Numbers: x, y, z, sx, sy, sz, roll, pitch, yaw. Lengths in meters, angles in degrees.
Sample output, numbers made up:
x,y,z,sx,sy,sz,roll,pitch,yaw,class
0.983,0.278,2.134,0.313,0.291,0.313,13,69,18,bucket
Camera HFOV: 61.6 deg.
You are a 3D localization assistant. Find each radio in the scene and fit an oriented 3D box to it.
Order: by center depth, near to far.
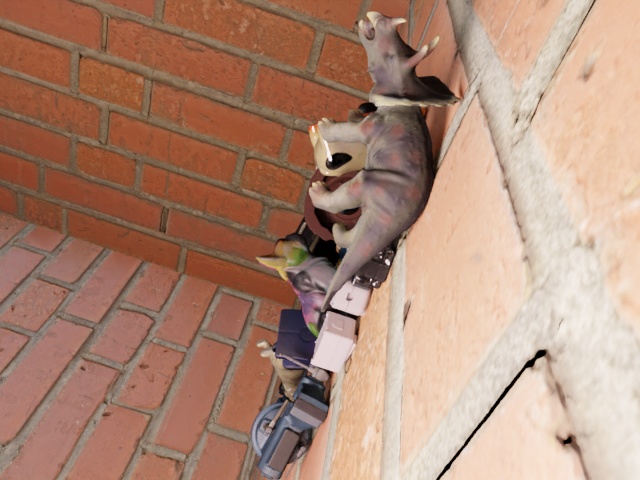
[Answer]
x,y,z,sx,sy,sz,roll,pitch,yaw,class
-0.003,-0.004,1.281,0.131,0.073,0.229,-12,41,49,radio

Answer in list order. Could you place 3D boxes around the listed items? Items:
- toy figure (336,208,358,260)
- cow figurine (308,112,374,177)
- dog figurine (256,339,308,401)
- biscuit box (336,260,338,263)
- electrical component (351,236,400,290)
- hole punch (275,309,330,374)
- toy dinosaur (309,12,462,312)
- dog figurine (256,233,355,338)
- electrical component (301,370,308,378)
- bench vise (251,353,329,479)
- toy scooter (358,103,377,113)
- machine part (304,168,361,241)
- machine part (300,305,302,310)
x,y,z,sx,sy,sz,roll,pitch,yaw,class
0.067,-0.016,1.140,0.058,0.064,0.154,7,108,47,toy figure
0.084,-0.152,0.911,0.086,0.195,0.127,-154,54,-67,cow figurine
-0.058,0.319,1.302,0.190,0.121,0.172,67,169,-10,dog figurine
0.050,-0.011,1.392,0.202,0.063,0.059,-57,-8,-26,biscuit box
0.089,0.014,0.883,0.115,0.058,0.134,-73,2,-82,electrical component
-0.031,0.204,1.107,0.092,0.116,0.142,64,-153,-53,hole punch
0.095,-0.096,0.753,0.131,0.192,0.404,4,-93,-50,toy dinosaur
-0.029,0.093,1.057,0.108,0.219,0.191,97,-168,-84,dog figurine
-0.008,0.276,1.203,0.074,0.048,0.119,111,176,-60,electrical component
-0.063,0.346,1.068,0.240,0.129,0.223,147,141,-75,bench vise
0.126,-0.217,1.071,0.184,0.075,0.135,-28,-42,-40,toy scooter
0.055,-0.072,1.044,0.056,0.179,0.179,-59,-12,-87,machine part
-0.005,0.182,1.432,0.201,0.087,0.201,113,177,-57,machine part
